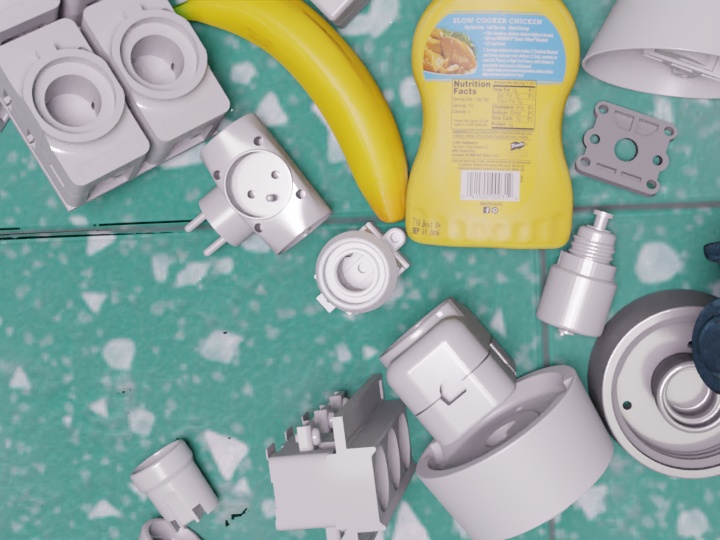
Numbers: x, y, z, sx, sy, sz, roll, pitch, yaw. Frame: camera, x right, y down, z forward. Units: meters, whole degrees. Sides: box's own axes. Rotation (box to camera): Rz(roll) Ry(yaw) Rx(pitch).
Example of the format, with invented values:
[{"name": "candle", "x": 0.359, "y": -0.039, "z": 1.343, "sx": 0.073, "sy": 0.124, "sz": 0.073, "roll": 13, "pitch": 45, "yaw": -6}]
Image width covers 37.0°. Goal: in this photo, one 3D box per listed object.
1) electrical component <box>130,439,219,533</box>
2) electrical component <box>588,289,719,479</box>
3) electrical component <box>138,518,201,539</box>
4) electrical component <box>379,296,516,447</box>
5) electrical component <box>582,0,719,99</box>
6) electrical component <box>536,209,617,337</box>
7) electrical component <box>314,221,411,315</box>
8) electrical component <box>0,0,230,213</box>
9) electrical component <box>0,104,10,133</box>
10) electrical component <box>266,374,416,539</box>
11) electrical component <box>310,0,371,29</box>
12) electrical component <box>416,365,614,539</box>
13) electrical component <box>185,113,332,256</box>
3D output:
[{"name": "electrical component", "x": -0.116, "y": 0.137, "z": 0.680, "sx": 0.040, "sy": 0.040, "sz": 0.046, "roll": -32, "pitch": 96, "yaw": 9}, {"name": "electrical component", "x": 0.188, "y": 0.068, "z": 0.619, "sx": 0.108, "sy": 0.060, "sz": 0.108, "roll": 1, "pitch": 95, "yaw": 8}, {"name": "electrical component", "x": -0.132, "y": 0.197, "z": 0.686, "sx": 0.044, "sy": 0.044, "sz": 0.065, "roll": 30, "pitch": 103, "yaw": 5}, {"name": "electrical component", "x": 0.051, "y": 0.055, "z": 0.620, "sx": 0.054, "sy": 0.095, "sz": 0.059, "roll": -41, "pitch": 88, "yaw": 9}, {"name": "electrical component", "x": 0.180, "y": -0.124, "z": 0.587, "sx": 0.099, "sy": 0.099, "sz": 0.064, "roll": 23, "pitch": 92, "yaw": 6}, {"name": "electrical component", "x": 0.132, "y": 0.003, "z": 0.632, "sx": 0.040, "sy": 0.040, "sz": 0.078, "roll": 17, "pitch": 97, "yaw": 6}, {"name": "electrical component", "x": 0.000, "y": 0.000, "z": 0.643, "sx": 0.066, "sy": 0.055, "sz": 0.048, "roll": -43, "pitch": 88, "yaw": 9}, {"name": "electrical component", "x": -0.170, "y": -0.144, "z": 0.629, "sx": 0.105, "sy": 0.060, "sz": 0.186, "roll": -32, "pitch": 90, "yaw": -22}, {"name": "electrical component", "x": -0.261, "y": -0.102, "z": 0.672, "sx": 0.059, "sy": 0.054, "sz": 0.095, "roll": 36, "pitch": 99, "yaw": 4}, {"name": "electrical component", "x": -0.008, "y": 0.111, "z": 0.620, "sx": 0.063, "sy": 0.121, "sz": 0.078, "roll": -7, "pitch": 94, "yaw": 11}, {"name": "electrical component", "x": -0.010, "y": -0.183, "z": 0.618, "sx": 0.047, "sy": 0.077, "sz": 0.065, "roll": 45, "pitch": 99, "yaw": 2}, {"name": "electrical component", "x": 0.093, "y": 0.110, "z": 0.616, "sx": 0.108, "sy": 0.108, "sz": 0.060, "roll": -33, "pitch": 96, "yaw": 9}, {"name": "electrical component", "x": -0.071, "y": -0.041, "z": 0.655, "sx": 0.079, "sy": 0.044, "sz": 0.077, "roll": -38, "pitch": 89, "yaw": 9}]
